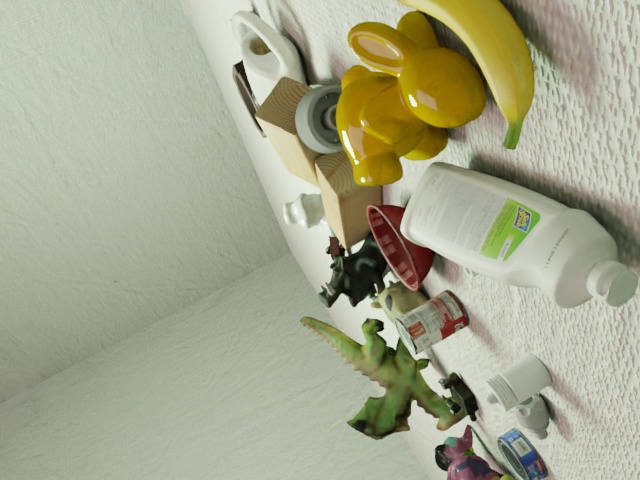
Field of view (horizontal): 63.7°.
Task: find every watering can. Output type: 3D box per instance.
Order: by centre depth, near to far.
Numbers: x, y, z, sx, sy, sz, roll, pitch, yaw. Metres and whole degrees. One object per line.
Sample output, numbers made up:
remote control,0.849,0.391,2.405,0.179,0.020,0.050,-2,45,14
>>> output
watering can,-0.066,-0.308,1.013,0.352,0.105,0.220,48,168,25

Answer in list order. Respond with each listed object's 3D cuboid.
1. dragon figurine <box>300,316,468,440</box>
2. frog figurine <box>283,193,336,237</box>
dragon figurine,0.126,0.313,1.146,0.119,0.411,0.249,92,-168,-45
frog figurine,0.004,-0.059,1.165,0.140,0.160,0.120,56,171,38
